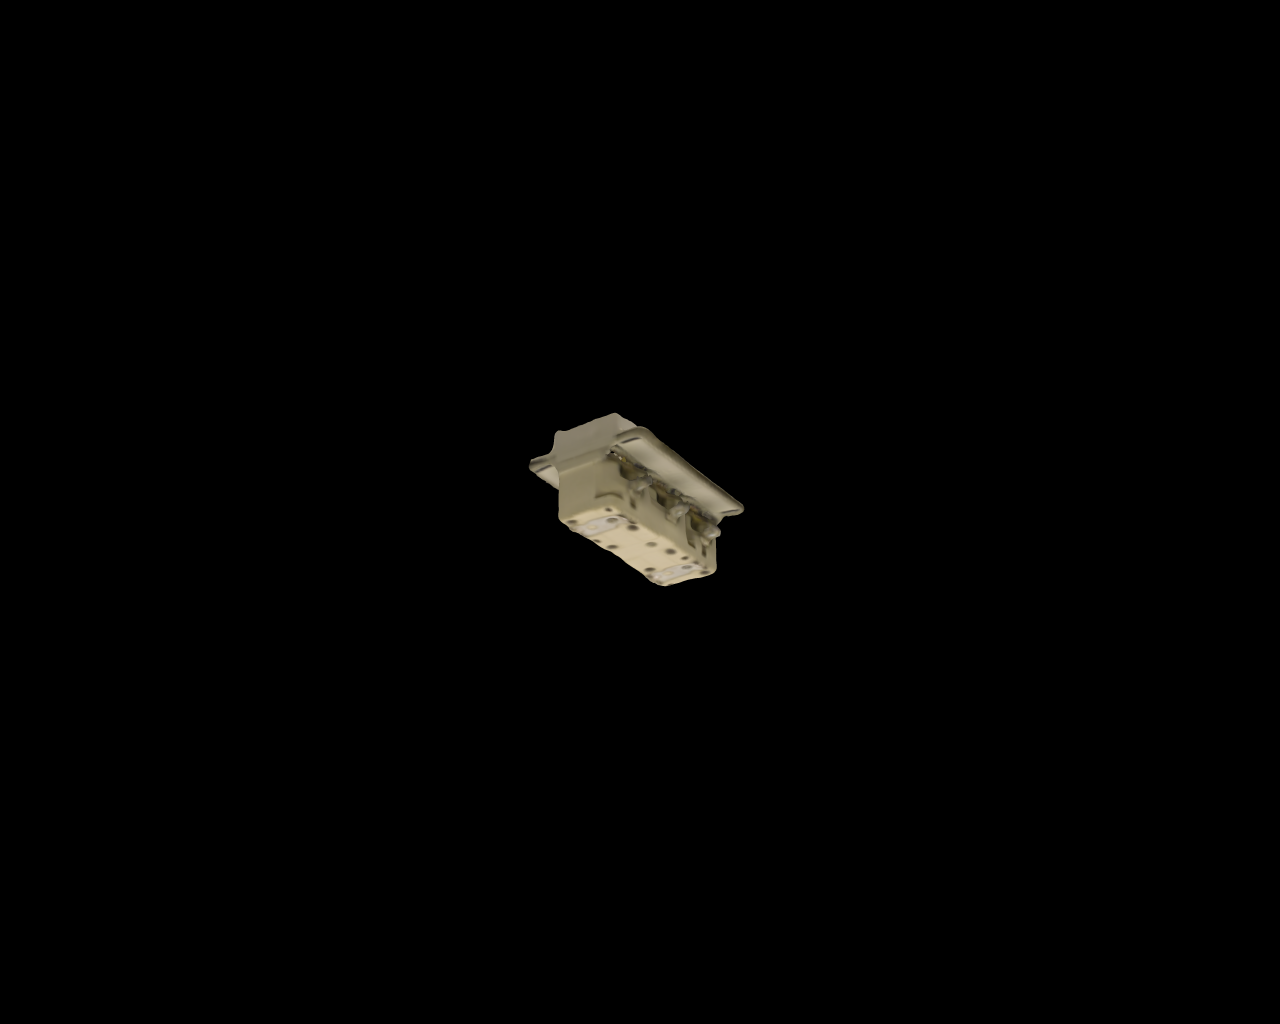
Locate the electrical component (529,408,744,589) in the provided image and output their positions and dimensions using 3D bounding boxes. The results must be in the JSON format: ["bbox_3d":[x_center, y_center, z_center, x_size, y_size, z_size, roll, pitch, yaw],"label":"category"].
[{"bbox_3d":[0.001,-0.003,0.650,0.078,0.063,0.121,-16,-31,28],"label":"electrical component"}]
